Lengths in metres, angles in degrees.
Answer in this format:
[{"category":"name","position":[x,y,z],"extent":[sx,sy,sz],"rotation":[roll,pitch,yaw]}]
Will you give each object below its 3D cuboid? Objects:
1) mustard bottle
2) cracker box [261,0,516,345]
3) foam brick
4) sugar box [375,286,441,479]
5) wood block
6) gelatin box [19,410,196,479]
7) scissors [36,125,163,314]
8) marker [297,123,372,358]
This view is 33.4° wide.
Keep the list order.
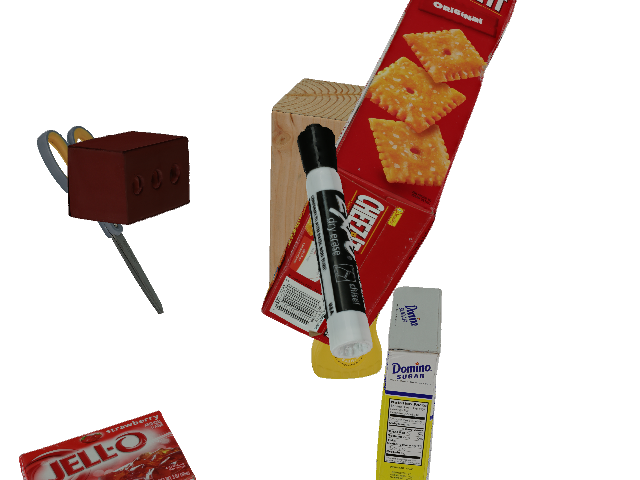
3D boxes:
[{"category":"mustard bottle","position":[0.036,0.091,1.443],"extent":[0.096,0.192,0.058],"rotation":[-2,20,-6]},{"category":"cracker box","position":[0.048,-0.057,0.697],"extent":[0.072,0.213,0.164],"rotation":[26,-38,0]},{"category":"foam brick","position":[-0.137,-0.047,0.766],"extent":[0.051,0.053,0.078],"rotation":[9,18,26]},{"category":"sugar box","position":[0.072,0.135,0.878],"extent":[0.048,0.176,0.093],"rotation":[3,30,6]},{"category":"wood block","position":[0.009,-0.033,0.986],"extent":[0.091,0.206,0.090],"rotation":[10,29,15]},{"category":"gelatin box","position":[-0.123,0.139,0.616],"extent":[0.089,0.030,0.073],"rotation":[-15,27,-19]},{"category":"scissors","position":[-0.201,-0.029,1.028],"extent":[0.016,0.201,0.096],"rotation":[-25,26,21]},{"category":"marker","position":[0.005,-0.004,0.498],"extent":[0.020,0.121,0.020],"rotation":[-7,-30,-4]}]
